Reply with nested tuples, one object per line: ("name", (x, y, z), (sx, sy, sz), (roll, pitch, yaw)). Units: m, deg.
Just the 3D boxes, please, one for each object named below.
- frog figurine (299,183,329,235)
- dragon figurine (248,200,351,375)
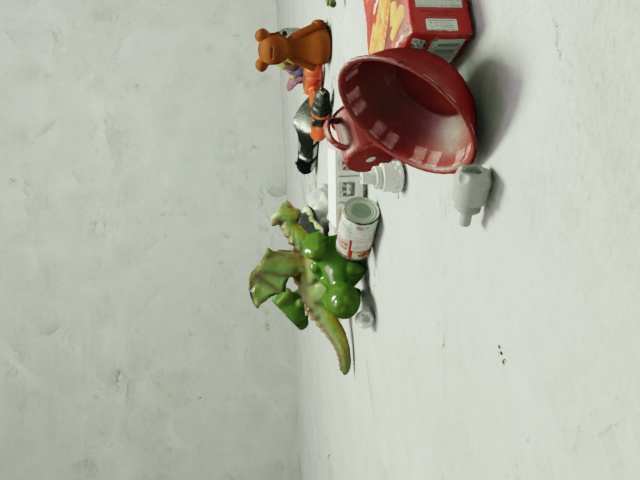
("frog figurine", (0.004, -0.068, 1.345), (0.162, 0.123, 0.134), (-48, -23, -47))
("dragon figurine", (-0.045, 0.107, 1.187), (0.121, 0.243, 0.414), (142, 128, -74))
